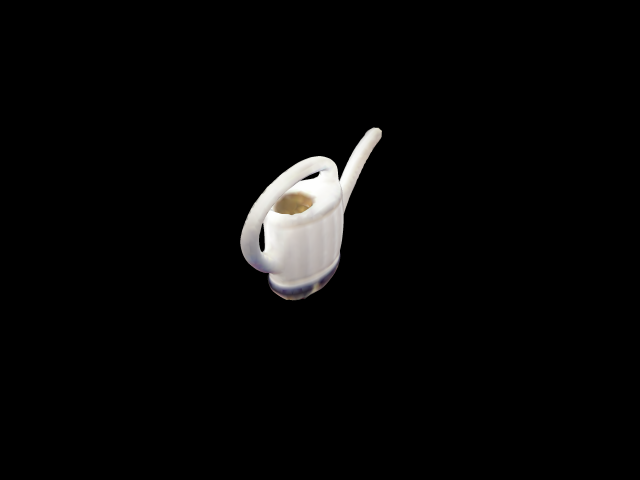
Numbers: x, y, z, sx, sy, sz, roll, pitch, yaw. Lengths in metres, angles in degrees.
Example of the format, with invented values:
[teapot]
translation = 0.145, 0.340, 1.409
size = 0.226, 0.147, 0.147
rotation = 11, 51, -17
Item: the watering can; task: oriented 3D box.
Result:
[watering can]
translation = 0.003, -0.043, 0.850
size = 0.105, 0.219, 0.353
rotation = 24, 43, 30
